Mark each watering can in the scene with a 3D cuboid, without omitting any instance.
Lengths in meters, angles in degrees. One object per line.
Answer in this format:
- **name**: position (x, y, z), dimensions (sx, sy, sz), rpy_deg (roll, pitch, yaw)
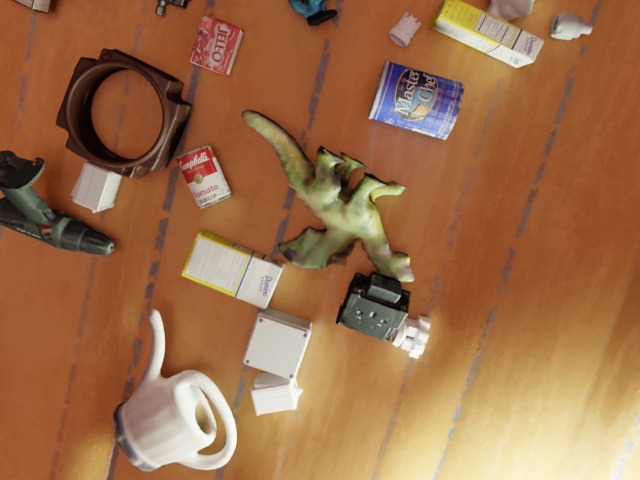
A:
- **watering can**: position (-0.310, 0.318, 1.017), dimensions (0.223, 0.105, 0.346), rpy_deg (-28, 98, 9)

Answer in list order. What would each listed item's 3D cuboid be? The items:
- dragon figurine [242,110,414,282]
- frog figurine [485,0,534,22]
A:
- **dragon figurine**: position (0.003, -0.048, 0.945), dimensions (0.410, 0.124, 0.239), rpy_deg (27, 109, -1)
- **frog figurine**: position (0.347, -0.440, 0.870), dimensions (0.137, 0.126, 0.155), rpy_deg (11, 138, -8)
